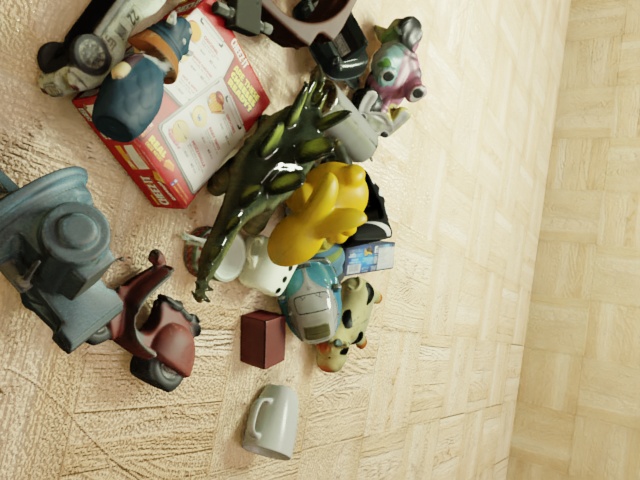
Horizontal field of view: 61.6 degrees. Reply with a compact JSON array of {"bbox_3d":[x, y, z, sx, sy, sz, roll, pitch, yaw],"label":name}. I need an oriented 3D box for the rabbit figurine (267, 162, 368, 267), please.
[{"bbox_3d":[0.000,-0.027,0.763,0.121,0.162,0.173,51,57,-11],"label":"rabbit figurine"}]

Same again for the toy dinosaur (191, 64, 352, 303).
[{"bbox_3d":[-0.067,-0.095,0.702,0.105,0.198,0.471,33,55,-16],"label":"toy dinosaur"}]

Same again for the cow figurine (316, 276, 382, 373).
[{"bbox_3d":[0.047,0.160,1.027,0.195,0.086,0.127,-66,148,-20],"label":"cow figurine"}]

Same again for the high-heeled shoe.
[{"bbox_3d":[0.076,-0.066,0.984,0.248,0.086,0.145,-15,91,-77],"label":"high-heeled shoe"}]

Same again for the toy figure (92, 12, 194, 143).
[{"bbox_3d":[-0.176,-0.170,0.542,0.058,0.064,0.154,23,62,-10],"label":"toy figure"}]

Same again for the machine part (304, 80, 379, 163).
[{"bbox_3d":[0.038,-0.208,0.961,0.243,0.079,0.079,32,69,-53],"label":"machine part"}]

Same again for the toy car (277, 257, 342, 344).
[{"bbox_3d":[-0.015,0.116,0.885,0.103,0.109,0.161,-104,-175,-59],"label":"toy car"}]

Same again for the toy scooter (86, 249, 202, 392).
[{"bbox_3d":[-0.204,0.092,0.654,0.183,0.075,0.135,53,52,-39],"label":"toy scooter"}]

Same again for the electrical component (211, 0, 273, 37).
[{"bbox_3d":[-0.094,-0.291,0.671,0.094,0.021,0.063,3,93,-49],"label":"electrical component"}]

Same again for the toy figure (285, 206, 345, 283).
[{"bbox_3d":[-0.005,-0.003,0.928,0.089,0.082,0.179,-58,135,-45],"label":"toy figure"}]

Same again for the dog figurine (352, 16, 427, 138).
[{"bbox_3d":[0.135,-0.334,1.063,0.108,0.191,0.219,20,47,-19],"label":"dog figurine"}]

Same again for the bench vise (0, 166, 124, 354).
[{"bbox_3d":[-0.269,-0.018,0.480,0.129,0.224,0.240,-42,97,-26],"label":"bench vise"}]

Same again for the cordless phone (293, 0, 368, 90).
[{"bbox_3d":[0.032,-0.339,0.939,0.146,0.089,0.184,63,11,3],"label":"cordless phone"}]

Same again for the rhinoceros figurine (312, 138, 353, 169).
[{"bbox_3d":[0.035,-0.113,0.929,0.112,0.073,0.190,50,6,-3],"label":"rhinoceros figurine"}]

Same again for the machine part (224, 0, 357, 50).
[{"bbox_3d":[-0.038,-0.393,0.758,0.201,0.087,0.201,30,83,-39],"label":"machine part"}]

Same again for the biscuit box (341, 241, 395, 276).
[{"bbox_3d":[0.078,0.033,1.070,0.202,0.063,0.059,-2,98,-55],"label":"biscuit box"}]

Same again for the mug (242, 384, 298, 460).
[{"bbox_3d":[-0.081,0.286,0.869,0.109,0.081,0.107,50,43,-41],"label":"mug"}]

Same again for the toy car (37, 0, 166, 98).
[{"bbox_3d":[-0.225,-0.227,0.569,0.056,0.074,0.202,49,56,-47],"label":"toy car"}]
